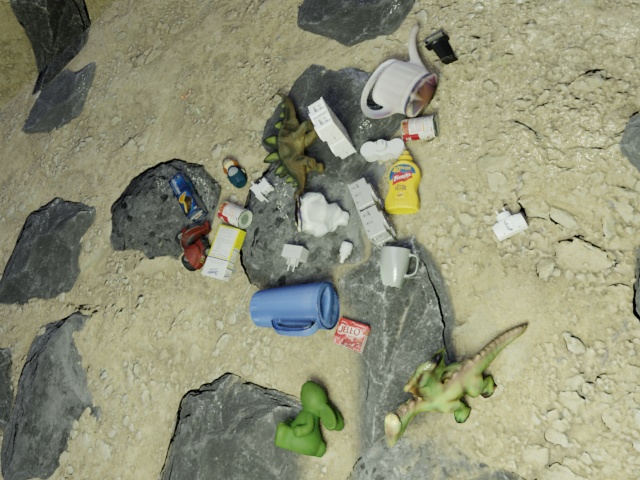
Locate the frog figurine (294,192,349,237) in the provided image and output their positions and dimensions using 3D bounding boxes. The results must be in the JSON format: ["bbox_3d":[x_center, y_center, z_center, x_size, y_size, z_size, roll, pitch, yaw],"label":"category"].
[{"bbox_3d":[0.005,-0.079,1.566,0.159,0.120,0.140,-1,68,-12],"label":"frog figurine"}]

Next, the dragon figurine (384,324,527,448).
[{"bbox_3d":[0.294,0.306,1.157,0.410,0.239,0.124,-49,52,3],"label":"dragon figurine"}]

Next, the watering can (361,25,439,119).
[{"bbox_3d":[0.272,-0.512,1.604,0.227,0.102,0.348,34,86,33],"label":"watering can"}]
